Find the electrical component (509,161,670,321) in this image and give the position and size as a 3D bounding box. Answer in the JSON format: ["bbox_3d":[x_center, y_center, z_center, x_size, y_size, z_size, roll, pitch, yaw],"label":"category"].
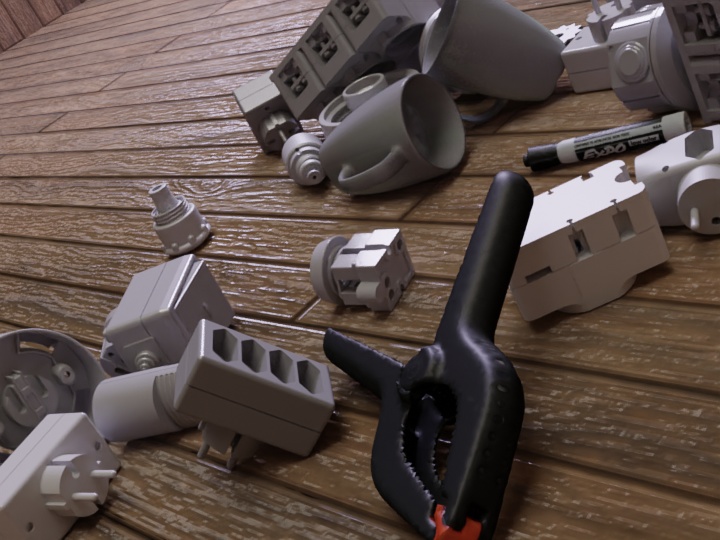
[{"bbox_3d":[0.125,-0.014,0.621,0.089,0.055,0.050,-25,25,6],"label":"electrical component"}]

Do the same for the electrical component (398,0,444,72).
[{"bbox_3d":[0.057,-0.238,1.060,0.062,0.096,0.061,0,37,42],"label":"electrical component"}]

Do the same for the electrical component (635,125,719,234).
[{"bbox_3d":[0.203,-0.047,0.621,0.077,0.043,0.079,-15,29,24],"label":"electrical component"}]

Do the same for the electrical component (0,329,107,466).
[{"bbox_3d":[-0.225,0.089,0.730,0.099,0.099,0.064,-42,23,-28],"label":"electrical component"}]

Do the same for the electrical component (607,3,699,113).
[{"bbox_3d":[0.217,-0.150,0.761,0.080,0.080,0.051,-43,24,-30],"label":"electrical component"}]

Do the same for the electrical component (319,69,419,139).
[{"bbox_3d":[0.015,-0.139,0.958,0.108,0.060,0.108,-22,26,11],"label":"electrical component"}]

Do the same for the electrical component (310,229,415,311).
[{"bbox_3d":[0.000,0.000,0.732,0.055,0.048,0.066,-1,35,30],"label":"electrical component"}]

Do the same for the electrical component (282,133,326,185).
[{"bbox_3d":[-0.046,-0.095,0.958,0.040,0.040,0.078,-27,26,1],"label":"electrical component"}]

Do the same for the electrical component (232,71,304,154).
[{"bbox_3d":[-0.084,-0.145,1.071,0.047,0.065,0.076,-29,54,-2],"label":"electrical component"}]

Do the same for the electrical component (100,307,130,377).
[{"bbox_3d":[-0.174,0.055,0.806,0.040,0.040,0.046,-22,31,11],"label":"electrical component"}]

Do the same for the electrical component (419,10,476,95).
[{"bbox_3d":[0.097,-0.197,0.965,0.080,0.080,0.051,-37,32,-18],"label":"electrical component"}]

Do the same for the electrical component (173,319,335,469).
[{"bbox_3d":[-0.069,0.083,0.622,0.075,0.083,0.047,-62,17,19],"label":"electrical component"}]

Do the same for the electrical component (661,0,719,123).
[{"bbox_3d":[0.253,-0.183,0.702,0.089,0.150,0.062,-40,27,-24],"label":"electrical component"}]

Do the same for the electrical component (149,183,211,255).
[{"bbox_3d":[-0.166,-0.048,0.962,0.048,0.062,0.048,-22,26,11],"label":"electrical component"}]

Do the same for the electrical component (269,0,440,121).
[{"bbox_3d":[-0.002,-0.206,1.011,0.089,0.061,0.150,-17,-20,-47],"label":"electrical component"}]

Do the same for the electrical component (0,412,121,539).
[{"bbox_3d":[-0.181,0.132,0.658,0.076,0.047,0.083,-8,32,36],"label":"electrical component"}]

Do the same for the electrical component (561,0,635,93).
[{"bbox_3d":[0.202,-0.188,0.848,0.083,0.075,0.047,-1,36,43],"label":"electrical component"}]

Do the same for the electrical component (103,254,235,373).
[{"bbox_3d":[-0.133,0.041,0.765,0.061,0.061,0.096,-20,26,16],"label":"electrical component"}]

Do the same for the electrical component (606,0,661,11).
[{"bbox_3d":[0.224,-0.291,0.892,0.060,0.186,0.105,-24,26,7],"label":"electrical component"}]

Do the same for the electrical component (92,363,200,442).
[{"bbox_3d":[-0.129,0.085,0.700,0.081,0.043,0.043,-14,29,26],"label":"electrical component"}]
